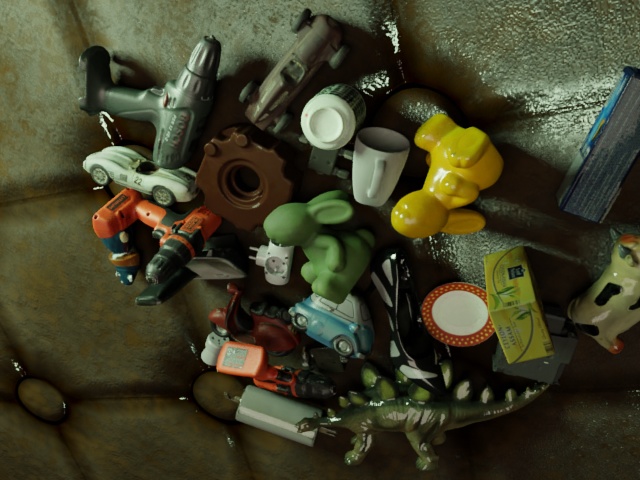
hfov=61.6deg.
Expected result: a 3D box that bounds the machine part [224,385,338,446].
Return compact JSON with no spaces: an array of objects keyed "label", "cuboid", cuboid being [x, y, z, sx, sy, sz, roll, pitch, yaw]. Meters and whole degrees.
[{"label":"machine part","cuboid":[-0.081,0.356,1.094,0.243,0.079,0.079,16,119,7]}]

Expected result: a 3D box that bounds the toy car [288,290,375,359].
[{"label":"toy car","cuboid":[0.033,0.133,0.946,0.162,0.109,0.103,28,97,14]}]

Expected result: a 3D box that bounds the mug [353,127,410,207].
[{"label":"mug","cuboid":[0.087,-0.099,0.809,0.081,0.110,0.107,6,129,-4]}]

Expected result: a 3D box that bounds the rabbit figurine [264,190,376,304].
[{"label":"rabbit figurine","cuboid":[-0.002,-0.003,0.856,0.170,0.121,0.159,35,104,-20]}]

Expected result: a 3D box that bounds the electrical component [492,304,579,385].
[{"label":"electrical component","cuboid":[0.357,0.167,0.892,0.115,0.058,0.134,9,118,10]}]

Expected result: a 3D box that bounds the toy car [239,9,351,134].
[{"label":"toy car","cuboid":[-0.043,-0.243,0.799,0.089,0.053,0.202,41,118,-11]}]

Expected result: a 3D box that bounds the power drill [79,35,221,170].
[{"label":"power drill","cuboid":[-0.269,-0.239,0.853,0.207,0.086,0.231,17,122,-2]}]

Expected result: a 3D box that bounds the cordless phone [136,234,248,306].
[{"label":"cordless phone","cuboid":[-0.219,0.061,0.922,0.147,0.184,0.088,-1,111,16]}]

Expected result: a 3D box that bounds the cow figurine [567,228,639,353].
[{"label":"cow figurine","cuboid":[0.453,0.067,0.802,0.127,0.085,0.194,30,124,-2]}]

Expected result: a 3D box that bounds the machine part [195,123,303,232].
[{"label":"machine part","cuboid":[-0.119,-0.099,0.888,0.180,0.056,0.179,6,119,12]}]

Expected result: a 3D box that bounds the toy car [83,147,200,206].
[{"label":"toy car","cuboid":[-0.304,-0.113,0.921,0.202,0.073,0.056,19,123,5]}]

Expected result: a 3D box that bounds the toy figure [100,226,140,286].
[{"label":"toy figure","cuboid":[-0.375,0.015,1.014,0.058,0.064,0.154,-20,120,-17]}]

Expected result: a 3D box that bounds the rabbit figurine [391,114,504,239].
[{"label":"rabbit figurine","cuboid":[0.173,-0.071,0.777,0.173,0.122,0.162,-50,138,-2]}]

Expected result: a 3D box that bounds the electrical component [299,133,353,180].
[{"label":"electrical component","cuboid":[0.008,-0.134,0.855,0.094,0.021,0.063,21,120,3]}]

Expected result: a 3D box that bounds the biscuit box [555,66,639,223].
[{"label":"biscuit box","cuboid":[0.398,-0.127,0.731,0.063,0.059,0.202,21,120,6]}]

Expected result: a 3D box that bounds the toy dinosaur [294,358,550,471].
[{"label":"toy dinosaur","cuboid":[0.182,0.313,0.987,0.472,0.105,0.198,-6,110,7]}]

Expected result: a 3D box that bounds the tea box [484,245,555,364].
[{"label":"tea box","cuboid":[0.294,0.092,0.805,0.068,0.170,0.098,-19,108,23]}]

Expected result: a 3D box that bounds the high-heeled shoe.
[{"label":"high-heeled shoe","cuboid":[0.160,0.131,0.885,0.249,0.086,0.145,52,141,14]}]

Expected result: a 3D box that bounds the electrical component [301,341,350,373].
[{"label":"electrical component","cuboid":[0.010,0.222,1.019,0.102,0.045,0.078,-4,113,17]}]

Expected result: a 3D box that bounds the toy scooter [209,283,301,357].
[{"label":"toy scooter","cuboid":[-0.122,0.141,0.994,0.184,0.075,0.135,13,128,11]}]
